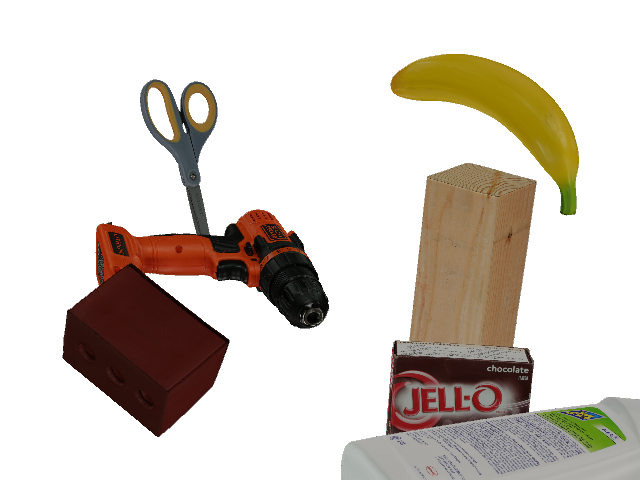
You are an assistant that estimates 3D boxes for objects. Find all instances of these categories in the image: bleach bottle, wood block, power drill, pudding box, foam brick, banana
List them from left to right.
[{"bbox_3d":[-0.101,0.063,0.614,0.078,0.053,0.051,36,49,14],"label":"foam brick"},{"bbox_3d":[-0.099,0.030,0.946,0.187,0.057,0.184,-2,24,-20],"label":"power drill"},{"bbox_3d":[0.112,0.130,0.865,0.113,0.090,0.039,2,20,1],"label":"pudding box"},{"bbox_3d":[0.165,0.031,1.170,0.090,0.206,0.090,19,25,34],"label":"wood block"},{"bbox_3d":[0.123,-0.097,0.783,0.037,0.070,0.198,4,30,-44],"label":"banana"},{"bbox_3d":[0.144,0.142,0.645,0.250,0.068,0.103,-7,21,-21],"label":"bleach bottle"}]

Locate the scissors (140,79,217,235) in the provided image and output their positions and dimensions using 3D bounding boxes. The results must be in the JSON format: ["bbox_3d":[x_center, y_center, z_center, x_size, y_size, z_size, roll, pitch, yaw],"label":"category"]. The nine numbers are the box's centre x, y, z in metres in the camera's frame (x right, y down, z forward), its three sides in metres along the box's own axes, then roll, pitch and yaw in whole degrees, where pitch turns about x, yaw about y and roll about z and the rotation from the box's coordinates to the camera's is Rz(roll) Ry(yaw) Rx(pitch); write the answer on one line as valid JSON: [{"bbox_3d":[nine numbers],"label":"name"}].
[{"bbox_3d":[-0.126,-0.082,1.134,0.096,0.202,0.016,-32,13,-34],"label":"scissors"}]
